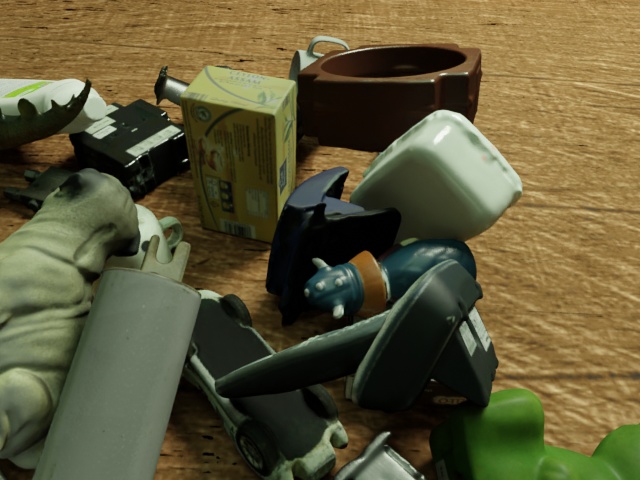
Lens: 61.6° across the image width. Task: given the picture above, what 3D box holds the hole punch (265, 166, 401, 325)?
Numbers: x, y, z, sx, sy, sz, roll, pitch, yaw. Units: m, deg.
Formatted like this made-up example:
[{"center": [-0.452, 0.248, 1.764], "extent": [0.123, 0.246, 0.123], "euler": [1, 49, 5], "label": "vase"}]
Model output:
[{"center": [-0.001, -0.002, 0.515], "extent": [0.116, 0.142, 0.092], "euler": [-12, 46, -34], "label": "hole punch"}]

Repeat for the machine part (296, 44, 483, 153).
[{"center": [0.088, -0.176, 0.652], "extent": [0.202, 0.087, 0.201], "euler": [7, 32, 18], "label": "machine part"}]

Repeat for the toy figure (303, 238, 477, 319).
[{"center": [0.060, 0.037, 0.473], "extent": [0.154, 0.057, 0.064], "euler": [-11, 35, -11], "label": "toy figure"}]

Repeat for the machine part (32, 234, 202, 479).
[{"center": [-0.143, 0.110, 0.383], "extent": [0.079, 0.079, 0.243], "euler": [10, 71, 7], "label": "machine part"}]

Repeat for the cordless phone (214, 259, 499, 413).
[{"center": [0.028, 0.081, 0.394], "extent": [0.184, 0.146, 0.088], "euler": [-19, 84, 21], "label": "cordless phone"}]

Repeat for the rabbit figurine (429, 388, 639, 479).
[{"center": [0.177, 0.171, 0.350], "extent": [0.170, 0.121, 0.159], "euler": [-6, 52, -5], "label": "rabbit figurine"}]

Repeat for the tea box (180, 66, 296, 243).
[{"center": [-0.079, -0.084, 0.561], "extent": [0.098, 0.169, 0.068], "euler": [14, 45, 8], "label": "tea box"}]

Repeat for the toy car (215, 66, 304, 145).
[{"center": [-0.087, -0.137, 0.658], "extent": [0.109, 0.161, 0.103], "euler": [25, 93, 14], "label": "toy car"}]

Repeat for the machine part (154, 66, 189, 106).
[{"center": [-0.157, -0.191, 0.733], "extent": [0.139, 0.039, 0.084], "euler": [12, 43, -35], "label": "machine part"}]

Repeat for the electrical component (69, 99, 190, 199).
[{"center": [-0.236, -0.119, 0.670], "extent": [0.134, 0.058, 0.115], "euler": [29, 48, 25], "label": "electrical component"}]

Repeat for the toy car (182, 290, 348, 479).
[{"center": [-0.062, 0.114, 0.443], "extent": [0.073, 0.056, 0.202], "euler": [-26, 52, -34], "label": "toy car"}]

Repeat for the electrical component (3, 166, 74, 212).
[{"center": [-0.313, -0.057, 0.626], "extent": [0.094, 0.021, 0.063], "euler": [14, 46, 10], "label": "electrical component"}]

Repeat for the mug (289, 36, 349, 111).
[{"center": [0.015, -0.235, 0.773], "extent": [0.107, 0.109, 0.081], "euler": [4, 35, -18], "label": "mug"}]

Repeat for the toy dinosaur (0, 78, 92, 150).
[{"center": [-0.448, -0.125, 0.565], "extent": [0.472, 0.198, 0.105], "euler": [3, 47, 3], "label": "toy dinosaur"}]

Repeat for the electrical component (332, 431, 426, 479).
[{"center": [0.059, 0.171, 0.291], "extent": [0.048, 0.074, 0.119], "euler": [-31, 59, -31], "label": "electrical component"}]

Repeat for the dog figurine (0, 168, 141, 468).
[{"center": [-0.201, 0.056, 0.423], "extent": [0.190, 0.172, 0.121], "euler": [-37, 19, -21], "label": "dog figurine"}]
